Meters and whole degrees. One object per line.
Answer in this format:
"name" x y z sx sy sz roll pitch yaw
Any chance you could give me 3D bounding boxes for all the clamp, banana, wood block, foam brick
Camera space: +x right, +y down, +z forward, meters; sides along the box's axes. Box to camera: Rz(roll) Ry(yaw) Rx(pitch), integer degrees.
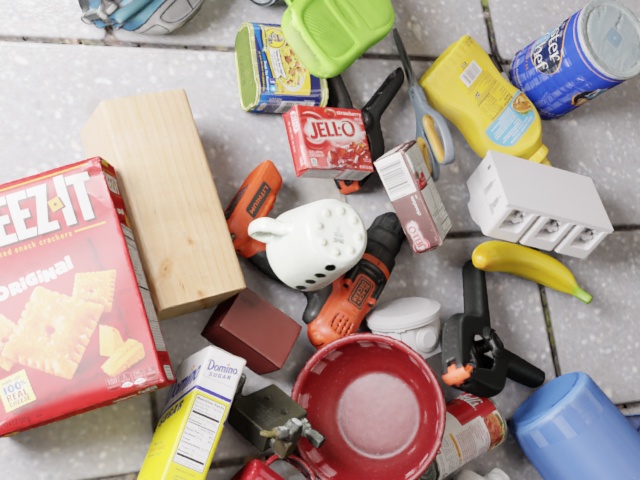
"clamp" 0.031 -0.140 1.198 0.120 0.039 0.171 20 67 -19
"banana" 0.235 0.029 1.231 0.197 0.070 0.037 16 102 -35
"wood block" -0.155 -0.032 1.041 0.090 0.091 0.206 -14 81 -30
"foam brick" -0.068 0.091 1.071 0.078 0.051 0.053 37 61 -13
"clamp" 0.182 0.122 1.152 0.164 0.036 0.209 57 28 -5

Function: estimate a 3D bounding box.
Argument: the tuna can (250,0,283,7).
"tuna can" -0.061 -0.301 1.172 0.033 0.086 0.086 -32 91 -30

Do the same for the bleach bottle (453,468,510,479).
"bleach bottle" 0.101 0.304 1.088 0.250 0.068 0.102 -30 90 -33

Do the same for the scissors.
"scissors" 0.112 -0.150 1.245 0.016 0.096 0.202 -8 49 -15

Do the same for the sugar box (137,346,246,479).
"sugar box" -0.128 0.191 0.987 0.048 0.093 0.176 24 65 -18

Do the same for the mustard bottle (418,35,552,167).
"mustard bottle" 0.209 -0.148 1.279 0.191 0.058 0.096 44 63 -8

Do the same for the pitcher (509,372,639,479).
"pitcher" 0.330 0.262 1.180 0.243 0.145 0.149 52 25 -1

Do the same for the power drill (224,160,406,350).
"power drill" -0.007 0.001 1.126 0.187 0.057 0.184 38 59 -11

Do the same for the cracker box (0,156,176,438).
"cracker box" -0.238 0.051 0.951 0.164 0.072 0.214 -17 84 -2

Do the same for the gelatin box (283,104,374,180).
"gelatin box" 0.009 -0.103 1.129 0.089 0.030 0.073 1 69 -36

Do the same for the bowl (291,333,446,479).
"bowl" 0.052 0.176 1.077 0.162 0.055 0.162 -3 80 17

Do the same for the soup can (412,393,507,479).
"soup can" 0.139 0.209 1.131 0.102 0.069 0.068 -23 86 -30

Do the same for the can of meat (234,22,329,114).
"can of meat" -0.044 -0.187 1.164 0.083 0.058 0.102 -1 75 -25

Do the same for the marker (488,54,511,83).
"marker" 0.238 -0.177 1.325 0.020 0.020 0.121 -29 89 -31

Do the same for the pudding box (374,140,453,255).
"pudding box" 0.104 -0.048 1.174 0.113 0.039 0.090 67 17 -7

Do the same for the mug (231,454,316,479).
"mug" -0.048 0.254 1.013 0.081 0.093 0.117 40 58 -6

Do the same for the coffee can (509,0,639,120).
"coffee can" 0.314 -0.219 1.306 0.102 0.141 0.103 8 72 -25
